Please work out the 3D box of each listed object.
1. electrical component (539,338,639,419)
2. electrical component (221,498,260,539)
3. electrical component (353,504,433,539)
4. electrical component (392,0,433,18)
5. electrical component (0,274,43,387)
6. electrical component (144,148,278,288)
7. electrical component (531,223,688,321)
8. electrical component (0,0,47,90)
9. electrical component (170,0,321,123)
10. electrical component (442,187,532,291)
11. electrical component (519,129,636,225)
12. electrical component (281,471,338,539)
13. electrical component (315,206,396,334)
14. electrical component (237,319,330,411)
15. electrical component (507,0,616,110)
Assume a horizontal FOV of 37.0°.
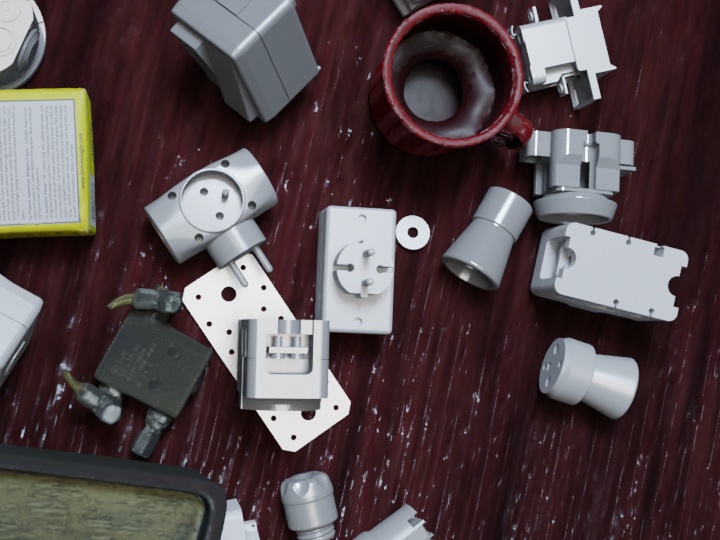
[{"bbox_3d":[0.159,0.075,0.749,0.055,0.045,0.045,19,84,-9],"label":"electrical component"},{"bbox_3d":[-0.090,0.198,0.692,0.056,0.050,0.089,-8,89,-11],"label":"electrical component"},{"bbox_3d":[0.023,0.185,0.721,0.046,0.040,0.040,-35,94,-17],"label":"electrical component"},{"bbox_3d":[0.056,-0.225,0.742,0.089,0.050,0.055,-33,94,-11],"label":"electrical component"},{"bbox_3d":[-0.250,0.025,0.659,0.096,0.061,0.061,30,56,-8],"label":"electrical component"},{"bbox_3d":[-0.088,-0.027,0.706,0.077,0.044,0.079,-33,90,-11],"label":"electrical component"},{"bbox_3d":[0.171,0.003,0.750,0.089,0.056,0.050,14,85,-10],"label":"electrical component"},{"bbox_3d":[-0.242,-0.153,0.681,0.080,0.051,0.080,1,87,-11],"label":"electrical component"},{"bbox_3d":[-0.073,-0.141,0.695,0.062,0.096,0.061,39,79,23],"label":"electrical component"},{"bbox_3d":[0.091,-0.024,0.744,0.044,0.044,0.065,32,77,-8],"label":"electrical component"},{"bbox_3d":[0.150,-0.063,0.749,0.078,0.058,0.057,5,83,-10],"label":"electrical component"},{"bbox_3d":[-0.031,0.167,0.713,0.035,0.035,0.061,-13,92,-11],"label":"electrical component"},{"bbox_3d":[0.000,0.000,0.707,0.047,0.076,0.083,3,86,-11],"label":"electrical component"},{"bbox_3d":[-0.050,0.059,0.682,0.050,0.089,0.055,2,87,-11],"label":"electrical component"},{"bbox_3d":[0.139,-0.153,0.759,0.064,0.042,0.081,-14,89,-8],"label":"electrical component"}]
